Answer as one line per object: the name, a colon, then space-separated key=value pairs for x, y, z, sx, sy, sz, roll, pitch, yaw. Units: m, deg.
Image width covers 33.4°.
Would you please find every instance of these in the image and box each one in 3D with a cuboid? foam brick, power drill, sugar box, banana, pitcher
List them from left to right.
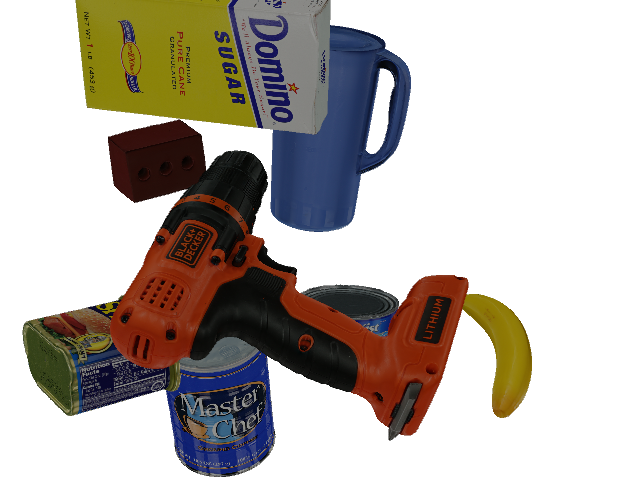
foam brick: x=-0.155 y=-0.076 z=1.014 sx=0.078 sy=0.053 sz=0.051 roll=-18 pitch=31 yaw=-24
sugar box: x=-0.083 y=-0.133 z=0.765 sx=0.176 sy=0.093 sz=0.048 roll=8 pitch=34 yaw=12
power drill: x=-0.011 y=0.027 z=0.640 sx=0.187 sy=0.057 sz=0.184 roll=19 pitch=43 yaw=4
pitcher: x=0.011 y=-0.136 z=1.314 sx=0.144 sy=0.243 sz=0.149 roll=-5 pitch=26 yaw=-23
banana: x=0.190 y=0.114 z=1.143 sx=0.069 sy=0.037 sz=0.198 roll=-24 pitch=34 yaw=3

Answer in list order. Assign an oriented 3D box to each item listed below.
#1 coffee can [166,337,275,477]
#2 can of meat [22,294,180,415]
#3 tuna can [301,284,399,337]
coffee can: x=-0.099 y=0.143 z=1.037 sx=0.103 sy=0.140 sz=0.103 roll=-2 pitch=34 yaw=1
can of meat: x=-0.166 y=0.085 z=0.799 sx=0.083 sy=0.057 sz=0.102 roll=-13 pitch=21 yaw=-32
tuna can: x=0.022 y=0.065 z=0.895 sx=0.086 sy=0.034 sz=0.086 roll=2 pitch=15 yaw=-1
